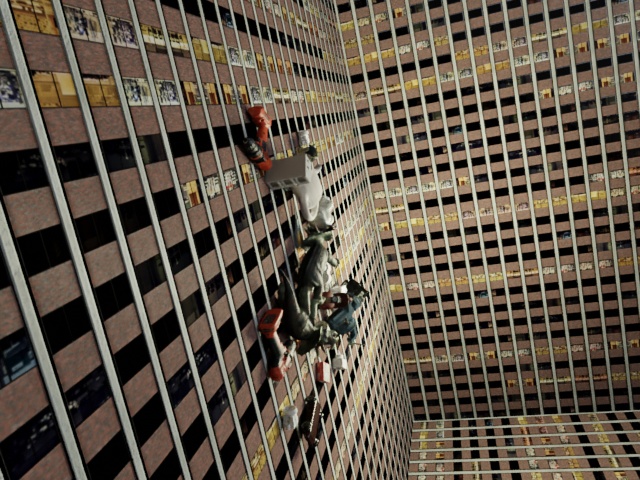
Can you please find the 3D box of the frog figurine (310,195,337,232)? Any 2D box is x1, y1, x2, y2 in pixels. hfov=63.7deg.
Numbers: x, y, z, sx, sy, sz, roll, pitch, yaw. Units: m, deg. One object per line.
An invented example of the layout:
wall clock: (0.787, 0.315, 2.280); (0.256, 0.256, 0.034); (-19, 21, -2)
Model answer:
frog figurine: (0.007, -0.113, 2.244); (0.121, 0.161, 0.137); (-24, -11, 28)

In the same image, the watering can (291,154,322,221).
watering can: (-0.050, -0.235, 1.970); (0.104, 0.356, 0.219); (-10, -45, 16)
